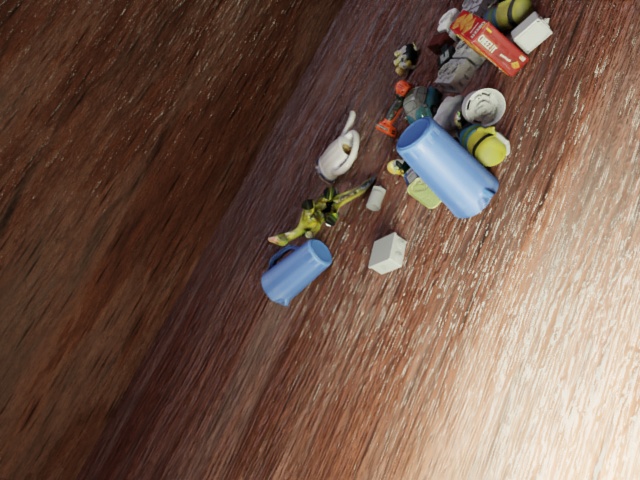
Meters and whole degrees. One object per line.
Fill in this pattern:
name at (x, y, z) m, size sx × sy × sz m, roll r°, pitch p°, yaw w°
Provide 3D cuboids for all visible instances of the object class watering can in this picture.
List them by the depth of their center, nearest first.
watering can at (0.081, -0.362, 2.052) m, size 0.221 × 0.103 × 0.356 m, roll -42°, pitch 29°, yaw 34°

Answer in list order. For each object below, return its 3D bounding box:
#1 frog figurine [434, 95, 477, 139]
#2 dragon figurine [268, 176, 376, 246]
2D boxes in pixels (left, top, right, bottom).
frog figurine at (0.358, -0.340, 1.460) m, size 0.160 × 0.122 × 0.137 m, roll 17°, pitch 95°, yaw 55°
dragon figurine at (0.006, -0.091, 1.810) m, size 0.413 × 0.122 × 0.240 m, roll -30°, pitch -2°, yaw -16°
